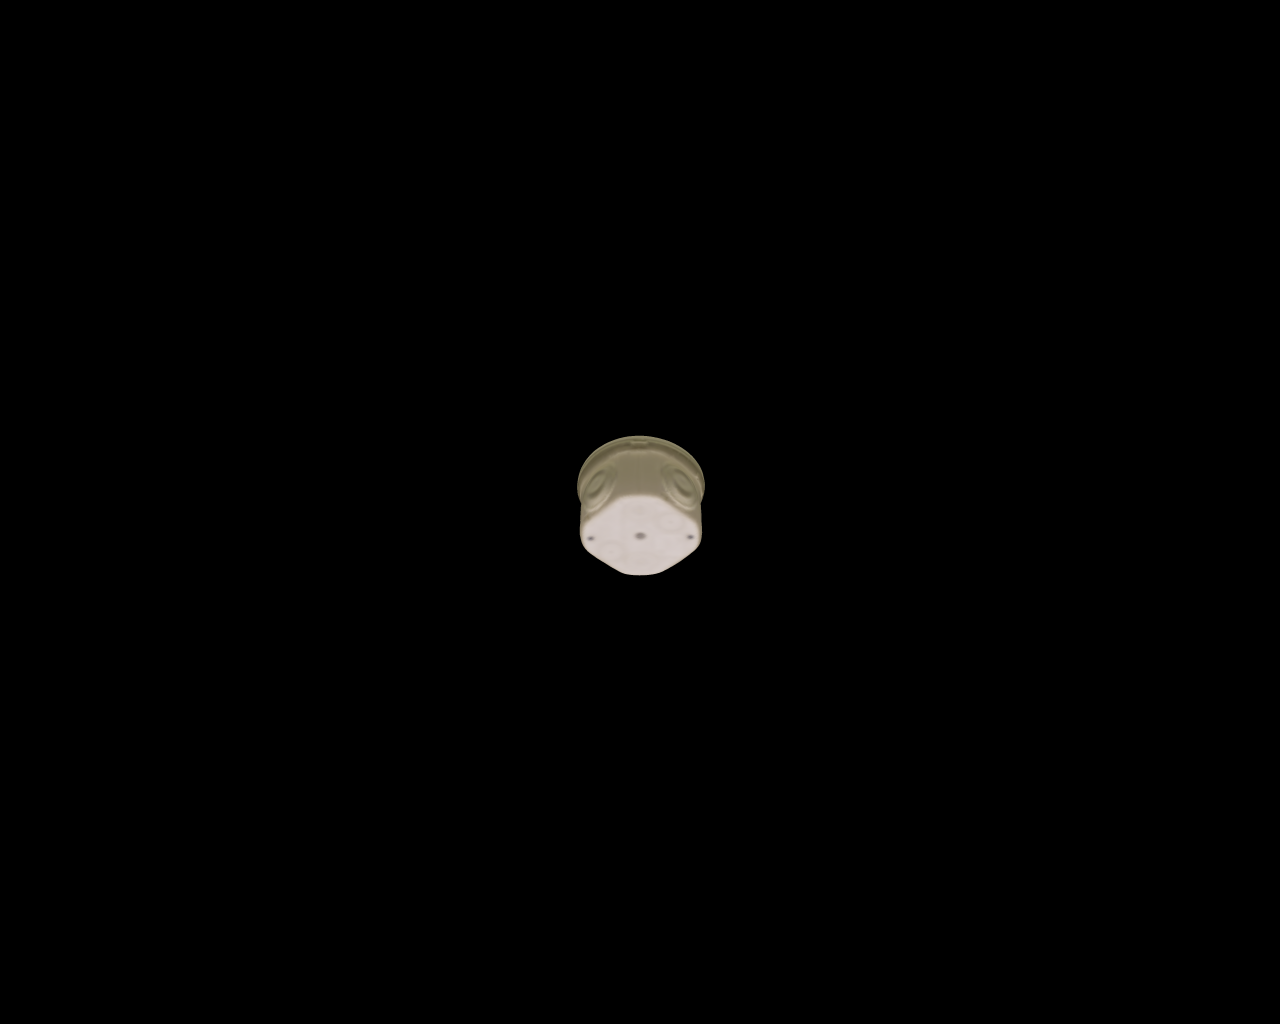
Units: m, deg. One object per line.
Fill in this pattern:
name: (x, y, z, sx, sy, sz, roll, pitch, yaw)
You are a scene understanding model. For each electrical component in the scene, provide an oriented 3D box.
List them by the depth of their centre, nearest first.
electrical component: (0.001, -0.003, 0.650, 0.080, 0.051, 0.080, 0, -45, 0)
